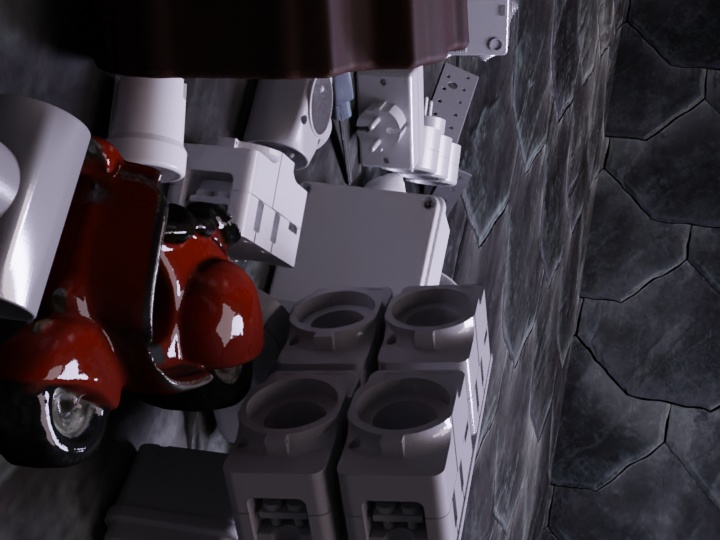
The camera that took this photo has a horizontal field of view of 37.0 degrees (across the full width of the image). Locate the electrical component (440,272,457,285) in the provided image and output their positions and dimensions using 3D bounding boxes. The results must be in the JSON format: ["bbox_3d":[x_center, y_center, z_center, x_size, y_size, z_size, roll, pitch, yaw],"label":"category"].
[{"bbox_3d":[0.052,0.050,0.968,0.064,0.099,0.099,69,31,-67],"label":"electrical component"}]

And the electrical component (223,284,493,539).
[{"bbox_3d":[0.007,0.069,0.570,0.186,0.105,0.060,-66,151,-61],"label":"electrical component"}]

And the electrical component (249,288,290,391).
[{"bbox_3d":[-0.073,0.042,0.627,0.055,0.055,0.047,77,30,-48],"label":"electrical component"}]

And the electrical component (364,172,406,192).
[{"bbox_3d":[0.020,-0.060,0.914,0.078,0.040,0.040,-61,152,-53],"label":"electrical component"}]

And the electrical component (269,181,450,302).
[{"bbox_3d":[0.000,0.000,0.755,0.056,0.109,0.108,64,36,-65],"label":"electrical component"}]

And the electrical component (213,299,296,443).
[{"bbox_3d":[-0.055,0.065,0.684,0.095,0.059,0.053,-65,155,-45],"label":"electrical component"}]

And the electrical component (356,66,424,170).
[{"bbox_3d":[0.020,-0.121,0.878,0.075,0.047,0.083,-56,148,-56],"label":"electrical component"}]

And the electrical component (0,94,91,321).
[{"bbox_3d":[-0.140,-0.030,0.396,0.079,0.044,0.077,52,47,-65],"label":"electrical component"}]

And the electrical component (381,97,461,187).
[{"bbox_3d":[0.059,-0.122,0.995,0.138,0.052,0.073,9,88,-73],"label":"electrical component"}]

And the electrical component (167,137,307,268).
[{"bbox_3d":[-0.069,-0.039,0.615,0.089,0.050,0.055,36,62,-71],"label":"electrical component"}]

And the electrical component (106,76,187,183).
[{"bbox_3d":[-0.102,-0.069,0.516,0.040,0.040,0.046,32,60,-71],"label":"electrical component"}]

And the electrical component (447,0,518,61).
[{"bbox_3d":[0.095,-0.243,0.990,0.048,0.100,0.099,-77,167,-65],"label":"electrical component"}]

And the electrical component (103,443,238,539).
[{"bbox_3d":[-0.084,0.153,0.590,0.113,0.078,0.057,78,22,-46],"label":"electrical component"}]

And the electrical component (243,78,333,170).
[{"bbox_3d":[-0.041,-0.100,0.694,0.079,0.044,0.077,56,44,-66],"label":"electrical component"}]
